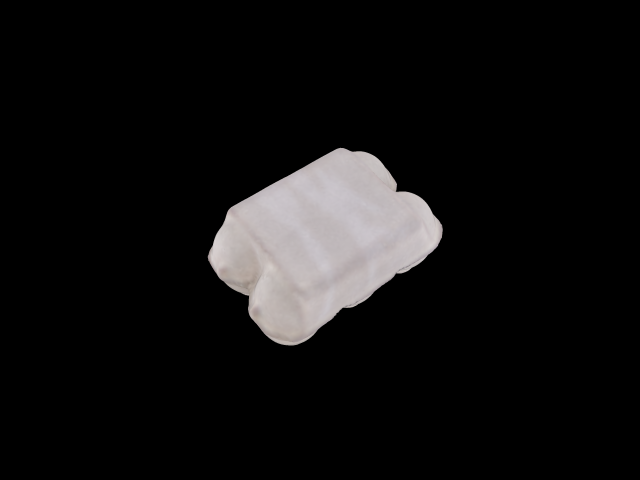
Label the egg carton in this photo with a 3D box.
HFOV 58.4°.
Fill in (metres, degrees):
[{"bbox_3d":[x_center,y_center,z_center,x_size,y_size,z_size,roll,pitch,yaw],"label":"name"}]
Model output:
[{"bbox_3d":[0.004,0.001,0.400,0.150,0.069,0.107,-33,61,-21],"label":"egg carton"}]
